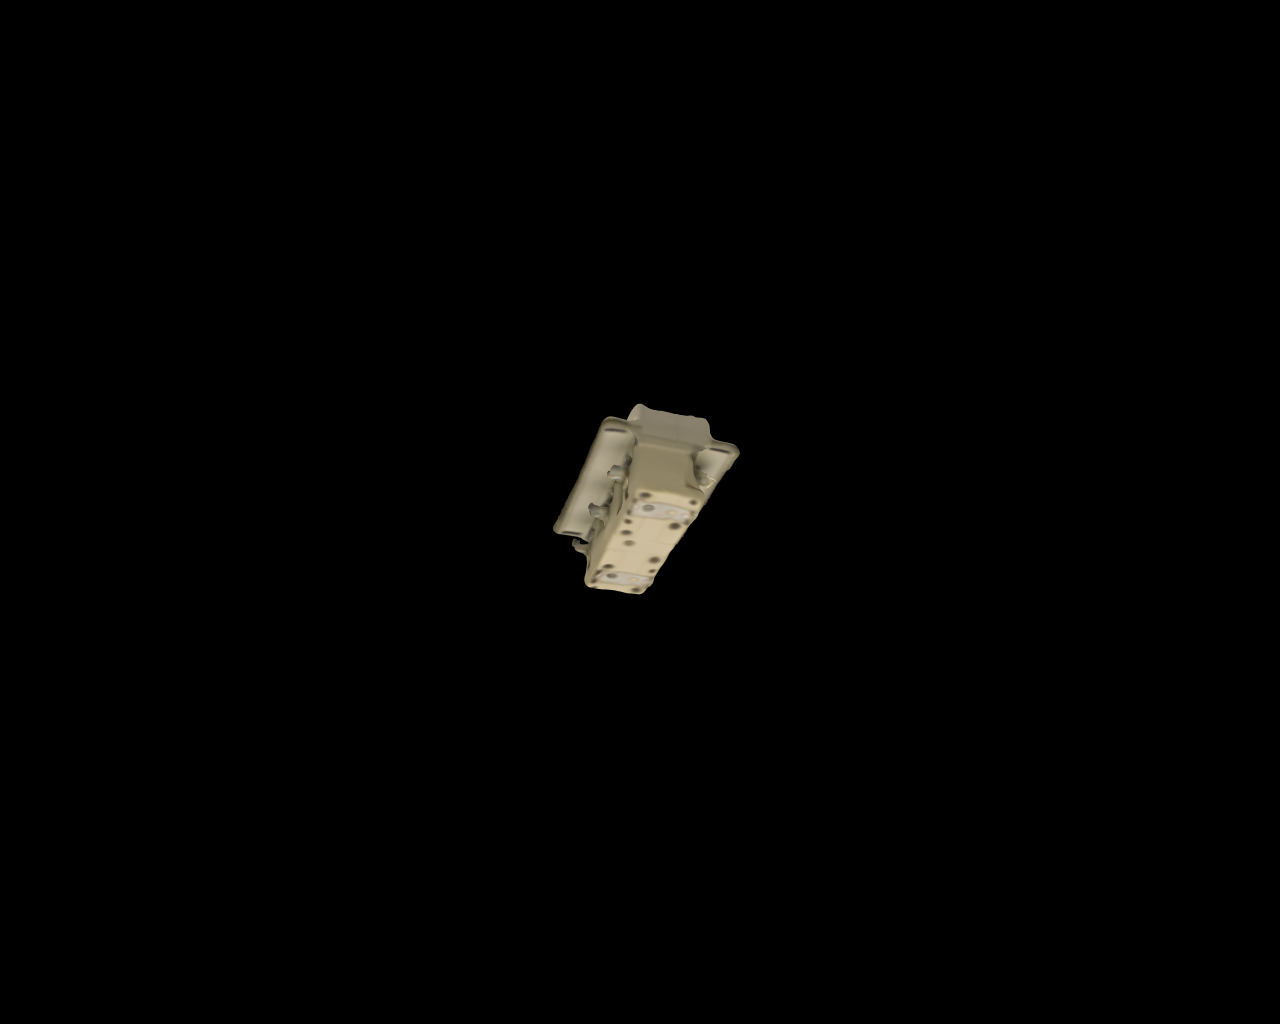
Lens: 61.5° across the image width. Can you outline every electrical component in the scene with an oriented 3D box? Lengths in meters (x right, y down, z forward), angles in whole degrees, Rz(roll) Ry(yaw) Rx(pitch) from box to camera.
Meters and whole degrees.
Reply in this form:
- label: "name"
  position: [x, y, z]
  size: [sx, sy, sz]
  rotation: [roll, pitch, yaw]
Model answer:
- label: "electrical component"
  position: [0.001, -0.003, 0.650]
  size: [0.079, 0.063, 0.121]
  rotation: [10, -34, -15]
